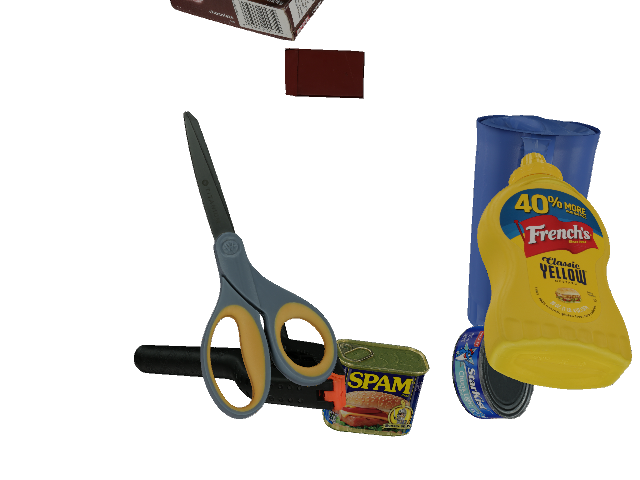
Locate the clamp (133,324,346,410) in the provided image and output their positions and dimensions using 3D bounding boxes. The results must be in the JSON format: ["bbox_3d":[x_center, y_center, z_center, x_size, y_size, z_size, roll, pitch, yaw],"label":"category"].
[{"bbox_3d":[-0.044,0.105,0.963,0.210,0.036,0.164,11,22,42],"label":"clamp"}]

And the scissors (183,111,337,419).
[{"bbox_3d":[-0.039,0.013,0.688,0.096,0.202,0.016,1,-15,-12],"label":"scissors"}]

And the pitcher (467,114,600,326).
[{"bbox_3d":[0.227,-0.014,1.182,0.149,0.243,0.145,-7,18,-34],"label":"pitcher"}]

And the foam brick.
[{"bbox_3d":[0.004,-0.182,1.164,0.078,0.051,0.053,0,11,-16],"label":"foam brick"}]

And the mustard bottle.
[{"bbox_3d":[0.162,0.011,0.770,0.096,0.191,0.058,8,-40,-7],"label":"mustard bottle"}]

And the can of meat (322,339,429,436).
[{"bbox_3d":[0.057,0.159,1.143,0.102,0.084,0.057,8,21,-9],"label":"can of meat"}]

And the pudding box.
[{"bbox_3d":[-0.048,-0.202,0.798,0.114,0.090,0.039,21,-28,22],"label":"pudding box"}]

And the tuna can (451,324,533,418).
[{"bbox_3d":[0.155,0.117,0.959,0.034,0.086,0.085,-11,-7,42],"label":"tuna can"}]
